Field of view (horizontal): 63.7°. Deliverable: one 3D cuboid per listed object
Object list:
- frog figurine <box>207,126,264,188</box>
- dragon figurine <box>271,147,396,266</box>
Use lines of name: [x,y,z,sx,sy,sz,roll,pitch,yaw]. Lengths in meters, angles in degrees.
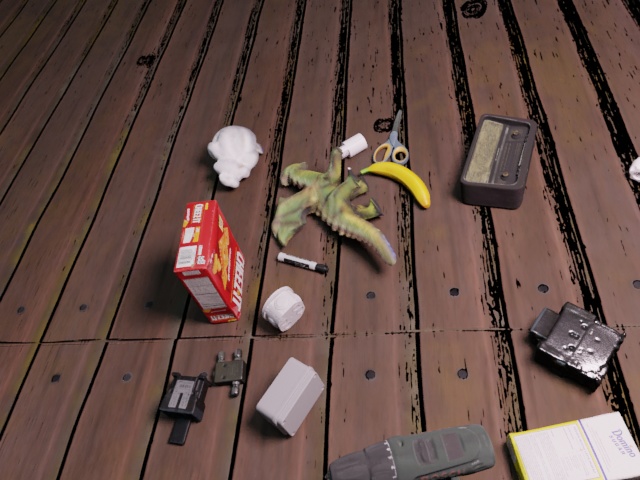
frog figurine: [-0.228,-0.216,1.325,0.137,0.120,0.163,21,47,5]
dragon figurine: [0.004,-0.059,1.177,0.241,0.120,0.420,-29,48,13]
